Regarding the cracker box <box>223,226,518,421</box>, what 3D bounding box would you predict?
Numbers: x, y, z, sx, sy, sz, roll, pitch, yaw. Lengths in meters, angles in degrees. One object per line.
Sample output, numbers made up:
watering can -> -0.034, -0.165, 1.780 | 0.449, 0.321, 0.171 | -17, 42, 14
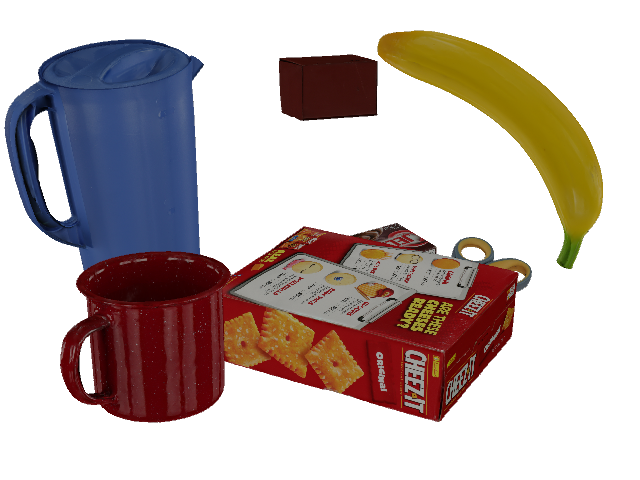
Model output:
cracker box -> 0.036, 0.064, 0.896 | 0.214, 0.072, 0.163 | 13, 26, 27

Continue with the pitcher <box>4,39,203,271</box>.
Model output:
pitcher -> -0.182, -0.050, 0.972 | 0.149, 0.243, 0.145 | 1, 28, 7

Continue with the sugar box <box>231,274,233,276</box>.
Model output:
sugar box -> -0.060, 0.092, 1.160 | 0.176, 0.093, 0.048 | 13, 35, 27

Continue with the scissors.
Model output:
scissors -> 0.133, 0.037, 1.119 | 0.201, 0.016, 0.096 | -8, 40, -30

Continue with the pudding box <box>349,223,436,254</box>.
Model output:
pudding box -> 0.077, 0.020, 1.351 | 0.113, 0.039, 0.090 | -17, 27, -25

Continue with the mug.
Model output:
mug -> -0.108, 0.063, 0.653 | 0.093, 0.081, 0.117 | 13, 23, 35

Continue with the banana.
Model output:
banana -> 0.121, -0.076, 0.691 | 0.070, 0.198, 0.037 | -41, -7, 11

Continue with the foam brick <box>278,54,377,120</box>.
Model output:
foam brick -> 0.007, -0.140, 0.975 | 0.078, 0.051, 0.053 | -7, 18, -23
